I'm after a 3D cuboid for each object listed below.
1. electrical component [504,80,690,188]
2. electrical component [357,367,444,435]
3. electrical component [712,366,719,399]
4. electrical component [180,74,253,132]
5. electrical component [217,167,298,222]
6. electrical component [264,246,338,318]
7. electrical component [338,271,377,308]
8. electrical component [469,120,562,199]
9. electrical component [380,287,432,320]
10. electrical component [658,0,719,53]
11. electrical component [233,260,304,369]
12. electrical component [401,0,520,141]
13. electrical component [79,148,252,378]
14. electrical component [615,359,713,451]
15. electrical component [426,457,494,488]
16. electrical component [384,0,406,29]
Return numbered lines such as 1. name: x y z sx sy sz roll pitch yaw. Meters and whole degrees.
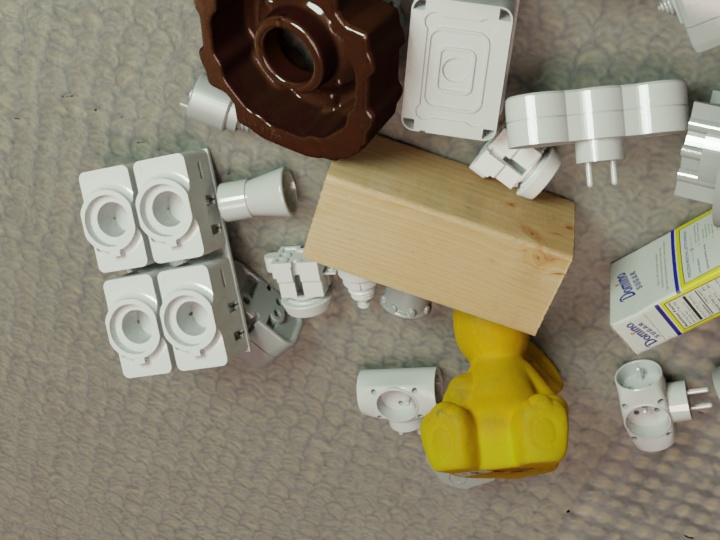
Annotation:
1. electrical component: 0.183 -0.101 0.822 0.138 0.052 0.073 -5 92 1
2. electrical component: 0.043 0.132 1.053 0.077 0.044 0.079 -4 124 16
3. electrical component: 0.348 0.083 0.948 0.077 0.043 0.079 -26 115 27
4. electrical component: -0.109 -0.135 0.902 0.078 0.040 0.040 21 127 -2
5. electrical component: -0.092 -0.064 0.944 0.065 0.044 0.044 -8 122 14
6. electrical component: -0.052 0.010 0.989 0.066 0.048 0.055 -3 116 15
7. electrical component: 0.000 0.000 0.972 0.040 0.040 0.078 1 125 12
8. electrical component: 0.130 -0.090 0.876 0.055 0.048 0.066 36 125 -4
9. electrical component: 0.046 0.010 0.968 0.048 0.048 0.062 13 120 4
10. electrical component: 0.261 -0.195 0.761 0.096 0.061 0.061 -19 118 24
11. electrical component: -0.110 0.045 1.021 0.095 0.053 0.059 41 123 -16
12. electrical component: 0.077 -0.165 0.828 0.078 0.057 0.113 9 126 7
13. electrical component: -0.174 -0.005 0.952 0.105 0.060 0.186 -9 97 19
14. electrical component: 0.283 0.123 0.991 0.079 0.044 0.077 -11 121 20
15. electrical component: 0.105 0.172 1.063 0.080 0.051 0.080 6 126 9
16. electrical component: 0.008 -0.207 0.823 0.043 0.043 0.081 -13 121 21
